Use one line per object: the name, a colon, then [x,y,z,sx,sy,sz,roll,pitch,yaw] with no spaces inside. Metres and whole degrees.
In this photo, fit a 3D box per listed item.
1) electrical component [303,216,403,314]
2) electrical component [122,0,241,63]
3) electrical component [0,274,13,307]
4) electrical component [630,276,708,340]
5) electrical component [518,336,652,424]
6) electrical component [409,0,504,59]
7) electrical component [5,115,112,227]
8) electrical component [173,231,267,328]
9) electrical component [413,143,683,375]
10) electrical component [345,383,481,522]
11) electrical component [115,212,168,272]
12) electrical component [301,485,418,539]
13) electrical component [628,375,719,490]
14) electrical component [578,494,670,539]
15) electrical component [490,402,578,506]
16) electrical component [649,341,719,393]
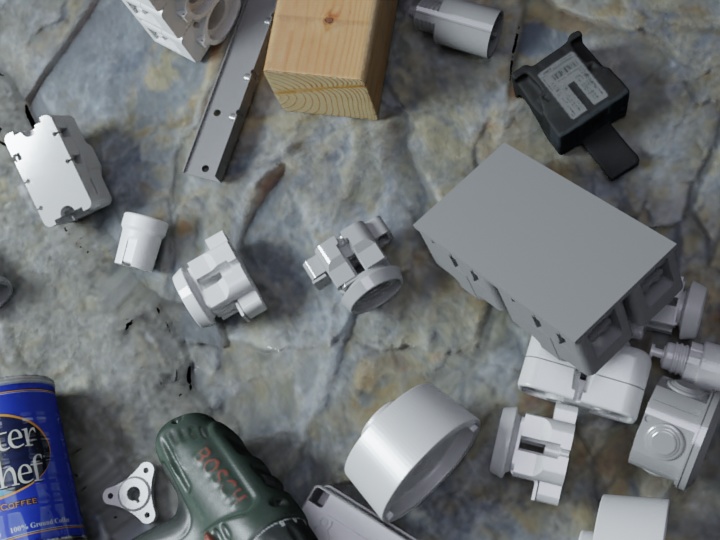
electrical component: [0.000,0.000,0.909,0.078,0.058,0.057,-33,70,0]
electrical component: [-0.162,-0.260,0.954,0.062,0.150,0.089,29,82,17]
electrical component: [-0.352,0.004,0.978,0.044,0.044,0.065,-42,68,-2]
electrical component: [0.247,0.028,0.864,0.055,0.048,0.066,13,76,20]
electrical component: [0.180,0.079,0.858,0.095,0.053,0.059,16,79,13]
electrical component: [0.082,-0.220,0.957,0.081,0.043,0.043,19,80,14]
electrical component: [-0.270,-0.090,0.971,0.050,0.056,0.089,-24,93,12]
electrical component: [-0.124,0.014,0.927,0.057,0.058,0.078,-30,73,-2]
electrical component: [0.146,-0.010,0.847,0.105,0.060,0.186,-42,47,-10]
electrical component: [0.036,0.137,0.843,0.108,0.108,0.060,-46,67,-4]
electrical component: [-0.196,-0.024,0.959,0.040,0.040,0.046,13,85,13]
electrical component: [-0.013,0.242,0.849,0.109,0.056,0.108,29,82,15]
electrical component: [0.243,0.123,0.823,0.051,0.080,0.080,21,80,20]
electrical component: [0.191,0.218,0.795,0.060,0.108,0.108,8,77,18]
electrical component: [0.136,0.140,0.849,0.057,0.058,0.078,13,78,10]
electrical component: [0.268,0.075,0.851,0.078,0.040,0.040,17,79,14]
